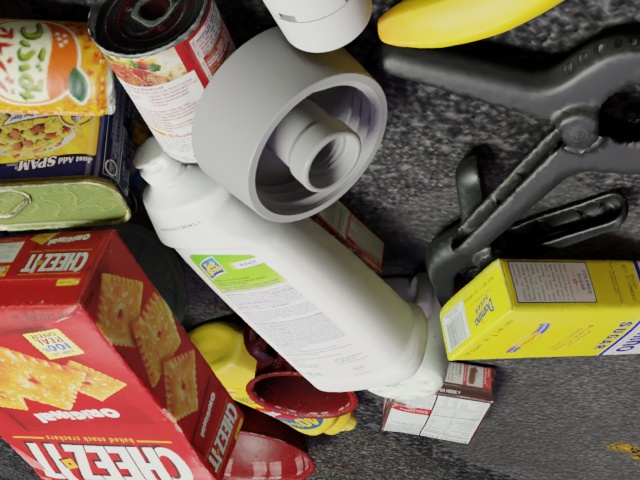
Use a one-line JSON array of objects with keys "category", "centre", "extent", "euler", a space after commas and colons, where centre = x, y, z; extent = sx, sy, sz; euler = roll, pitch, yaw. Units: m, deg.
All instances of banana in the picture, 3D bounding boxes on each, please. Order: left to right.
[{"category": "banana", "centre": [0.103, -0.144, 0.518], "extent": [0.069, 0.037, 0.198], "euler": [33, 143, -10]}]

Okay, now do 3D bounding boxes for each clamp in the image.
[{"category": "clamp", "centre": [0.134, 0.003, 0.750], "extent": [0.120, 0.039, 0.172], "euler": [15, 149, -2]}, {"category": "clamp", "centre": [0.147, -0.063, 0.619], "extent": [0.210, 0.036, 0.164], "euler": [-7, 132, 17]}]

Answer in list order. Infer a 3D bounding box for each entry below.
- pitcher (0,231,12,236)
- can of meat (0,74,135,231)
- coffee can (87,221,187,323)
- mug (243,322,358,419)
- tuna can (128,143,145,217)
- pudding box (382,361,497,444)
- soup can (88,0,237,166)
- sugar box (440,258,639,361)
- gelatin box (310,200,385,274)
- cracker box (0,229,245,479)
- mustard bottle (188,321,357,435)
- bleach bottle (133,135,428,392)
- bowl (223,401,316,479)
[{"category": "pitcher", "centre": [-0.356, 0.039, 0.834], "extent": [0.243, 0.149, 0.144], "euler": [-13, 162, 37]}, {"category": "can of meat", "centre": [-0.168, -0.056, 0.669], "extent": [0.102, 0.084, 0.057], "euler": [-3, 155, 6]}, {"category": "coffee can", "centre": [-0.186, 0.055, 0.849], "extent": [0.102, 0.102, 0.141], "euler": [29, 144, -31]}, {"category": "mug", "centre": [-0.019, 0.089, 0.886], "extent": [0.093, 0.081, 0.117], "euler": [-22, 138, 40]}, {"category": "tuna can", "centre": [-0.165, -0.045, 0.744], "extent": [0.086, 0.033, 0.086], "euler": [6, 149, 3]}, {"category": "pudding box", "centre": [0.109, 0.150, 1.000], "extent": [0.090, 0.039, 0.113], "euler": [9, 151, 0]}, {"category": "soup can", "centre": [-0.079, -0.097, 0.604], "extent": [0.068, 0.068, 0.102], "euler": [-2, 148, 16]}, {"category": "sugar box", "centre": [0.184, 0.051, 0.765], "extent": [0.176, 0.048, 0.093], "euler": [3, 152, -22]}, {"category": "gelatin box", "centre": [-0.005, 0.001, 0.786], "extent": [0.073, 0.030, 0.089], "euler": [-14, 143, 32]}, {"category": "cracker box", "centre": [-0.171, 0.090, 0.739], "extent": [0.164, 0.072, 0.213], "euler": [-3, 136, 24]}, {"category": "mustard bottle", "centre": [-0.036, 0.137, 0.991], "extent": [0.191, 0.058, 0.096], "euler": [32, 152, -35]}, {"category": "bleach bottle", "centre": [-0.029, 0.015, 0.728], "extent": [0.103, 0.068, 0.250], "euler": [-15, 136, 32]}, {"category": "bowl", "centre": [-0.081, 0.205, 1.119], "extent": [0.162, 0.055, 0.162], "euler": [6, 149, 4]}]
